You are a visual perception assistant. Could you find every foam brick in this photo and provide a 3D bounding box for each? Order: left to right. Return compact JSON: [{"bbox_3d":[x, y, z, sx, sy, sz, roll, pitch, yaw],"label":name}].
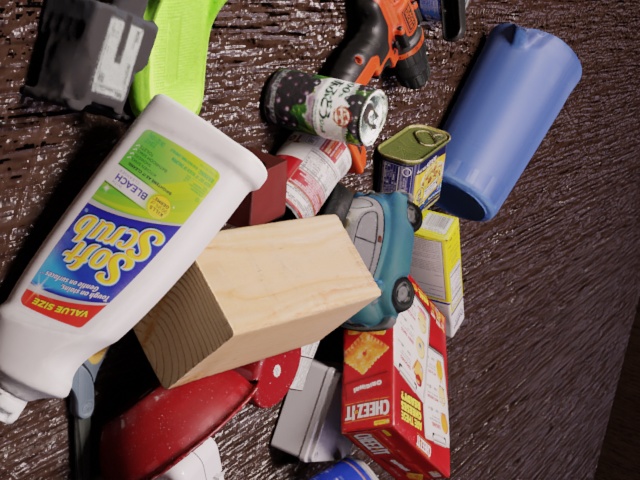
[{"bbox_3d":[-0.074,-0.048,0.910,0.052,0.078,0.051,-29,132,-53],"label":"foam brick"}]

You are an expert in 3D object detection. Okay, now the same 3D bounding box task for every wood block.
[{"bbox_3d":[-0.053,0.045,0.889,0.091,0.090,0.205,-38,164,32],"label":"wood block"}]

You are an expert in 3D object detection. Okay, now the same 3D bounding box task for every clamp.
[{"bbox_3d":[-0.007,0.001,1.064,0.120,0.039,0.171,-43,-164,25],"label":"clamp"},{"bbox_3d":[0.138,-0.316,1.142,0.164,0.036,0.209,60,41,-18],"label":"clamp"}]

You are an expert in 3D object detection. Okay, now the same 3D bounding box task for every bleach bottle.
[{"bbox_3d":[-0.149,0.024,0.757,0.251,0.102,0.068,-55,172,-6],"label":"bleach bottle"}]

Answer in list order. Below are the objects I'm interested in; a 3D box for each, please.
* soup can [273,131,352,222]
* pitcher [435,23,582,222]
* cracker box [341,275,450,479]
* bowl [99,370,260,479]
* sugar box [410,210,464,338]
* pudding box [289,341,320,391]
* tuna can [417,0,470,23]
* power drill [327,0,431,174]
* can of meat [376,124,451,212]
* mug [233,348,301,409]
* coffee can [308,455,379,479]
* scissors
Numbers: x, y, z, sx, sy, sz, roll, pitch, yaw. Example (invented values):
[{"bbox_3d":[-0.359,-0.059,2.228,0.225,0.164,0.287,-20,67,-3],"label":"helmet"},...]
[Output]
[{"bbox_3d":[-0.021,-0.055,1.015,0.102,0.069,0.068,-54,148,-32],"label":"soup can"},{"bbox_3d":[0.229,-0.143,1.375,0.149,0.145,0.242,36,72,-18],"label":"pitcher"},{"bbox_3d":[0.087,0.149,1.223,0.164,0.072,0.213,48,37,-47],"label":"cracker box"},{"bbox_3d":[-0.130,0.149,0.894,0.162,0.055,0.162,-37,-176,2],"label":"bowl"},{"bbox_3d":[0.127,0.038,1.324,0.048,0.093,0.176,-54,149,-34],"label":"sugar box"},{"bbox_3d":[-0.040,0.107,1.111,0.113,0.039,0.090,27,81,-64],"label":"pudding box"},{"bbox_3d":[0.143,-0.291,1.220,0.086,0.034,0.086,-39,139,-47],"label":"tuna can"},{"bbox_3d":[0.051,-0.165,1.100,0.187,0.057,0.184,-65,149,-21],"label":"power drill"},{"bbox_3d":[0.107,-0.078,1.257,0.101,0.058,0.084,-37,139,-48],"label":"can of meat"},{"bbox_3d":[-0.067,0.097,1.004,0.093,0.082,0.117,18,90,-63],"label":"mug"},{"bbox_3d":[0.000,0.317,1.187,0.140,0.103,0.103,-25,132,-23],"label":"coffee can"},{"bbox_3d":[-0.201,0.127,0.845,0.096,0.016,0.202,-5,110,-59],"label":"scissors"}]
